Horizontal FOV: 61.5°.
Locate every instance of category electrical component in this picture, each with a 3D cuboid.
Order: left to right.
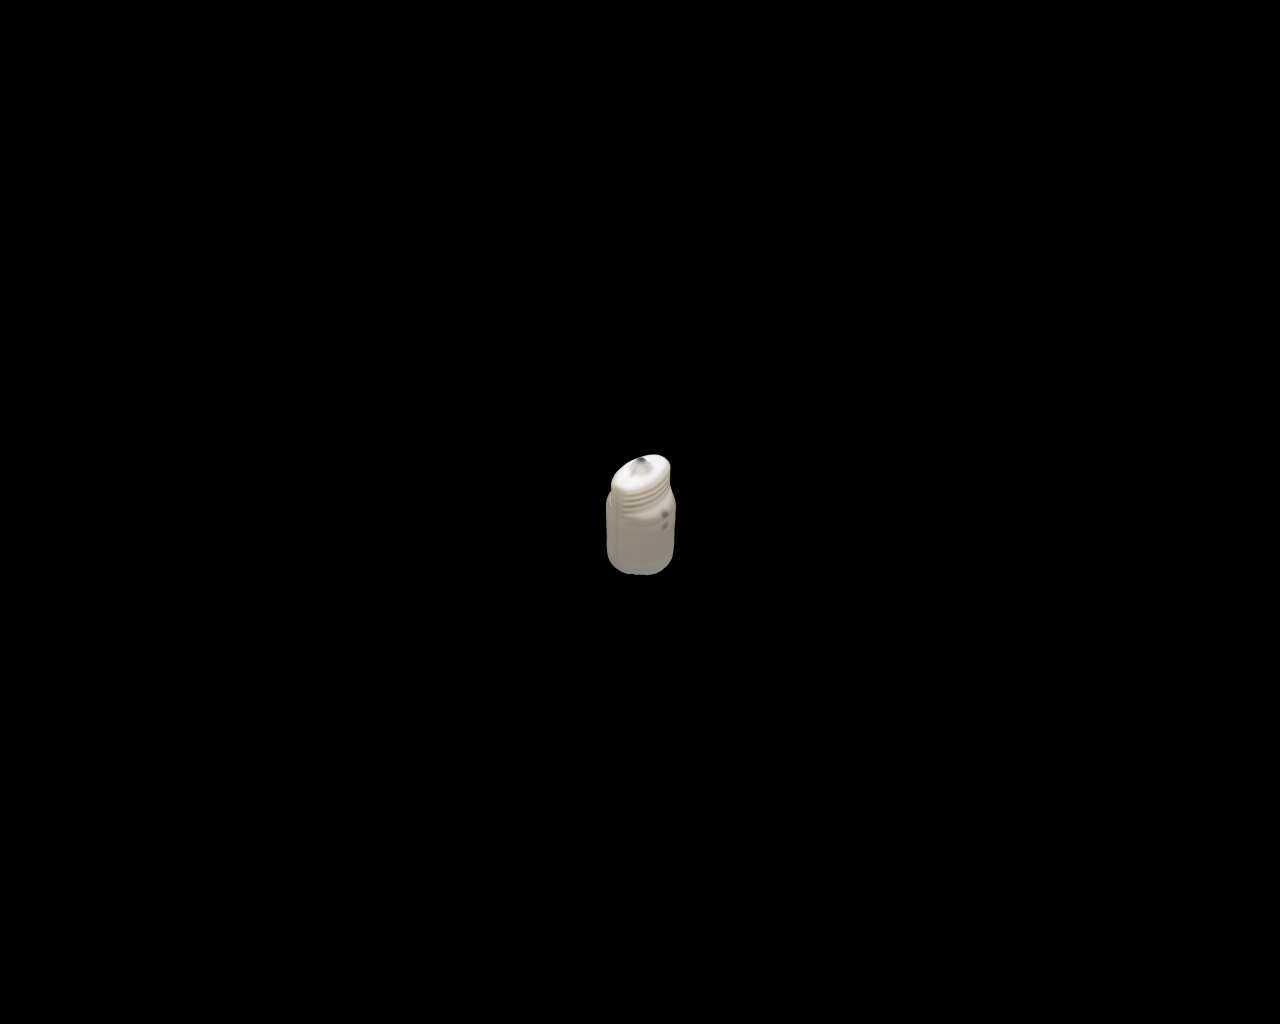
[{"bbox_3d":[0.001,-0.003,0.650,0.043,0.080,0.043,0,42,0],"label":"electrical component"}]
